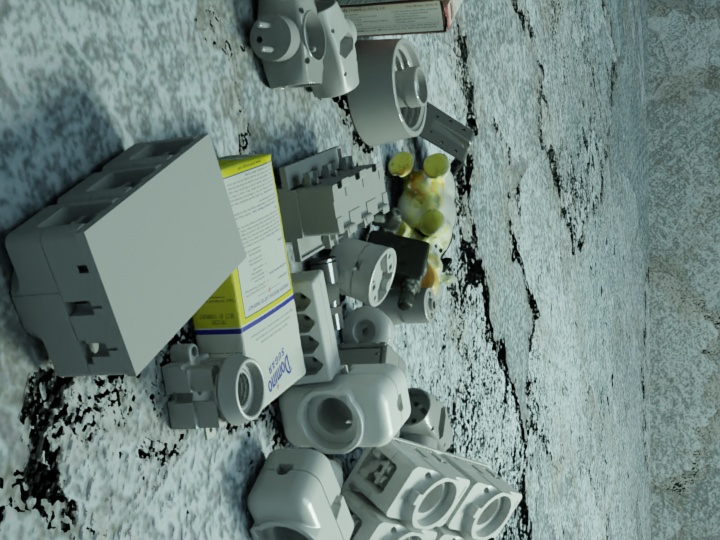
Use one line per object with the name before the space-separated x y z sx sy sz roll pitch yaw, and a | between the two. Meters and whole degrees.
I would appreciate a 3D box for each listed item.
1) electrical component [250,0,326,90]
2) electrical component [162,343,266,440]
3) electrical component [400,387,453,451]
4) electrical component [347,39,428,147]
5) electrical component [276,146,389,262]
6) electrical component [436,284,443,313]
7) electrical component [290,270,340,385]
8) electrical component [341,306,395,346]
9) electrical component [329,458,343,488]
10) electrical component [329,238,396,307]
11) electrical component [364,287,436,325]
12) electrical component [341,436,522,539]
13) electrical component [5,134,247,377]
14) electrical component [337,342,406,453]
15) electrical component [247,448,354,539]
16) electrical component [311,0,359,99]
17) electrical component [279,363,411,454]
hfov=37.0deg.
electrical component | -0.063 -0.187 0.873 0.079 0.044 0.077 -22 106 -67
electrical component | -0.098 0.081 0.729 0.048 0.055 0.066 -25 109 -66
electrical component | 0.062 0.174 1.111 0.077 0.043 0.079 56 38 -50
electrical component | 0.034 -0.182 1.085 0.108 0.060 0.108 -4 90 -67
electrical component | -0.023 -0.060 0.923 0.121 0.063 0.078 -35 118 -64
electrical component | 0.075 0.025 1.180 0.061 0.035 0.035 65 30 -45
electrical component | -0.045 0.041 0.875 0.075 0.047 0.083 -58 139 -72
electrical component | 0.012 0.060 1.014 0.062 0.048 0.048 22 65 -72
electrical component | -0.030 0.174 0.903 0.061 0.035 0.035 -35 118 -68
electrical component | 0.000 0.000 0.971 0.055 0.047 0.055 -50 150 -44
electrical component | 0.042 0.036 1.059 0.044 0.065 0.044 -4 90 -67
electrical component | 0.060 0.220 0.959 0.186 0.060 0.105 26 98 -49
electrical component | -0.137 -0.012 0.645 0.150 0.062 0.089 -55 135 -57
electrical component | 0.002 0.118 0.953 0.061 0.062 0.096 49 43 -55
electrical component | -0.047 0.193 0.834 0.059 0.054 0.095 -64 143 -50
electrical component | -0.026 -0.206 0.967 0.079 0.043 0.077 -62 141 -52
electrical component | -0.014 0.112 0.872 0.059 0.095 0.053 -39 121 -63
